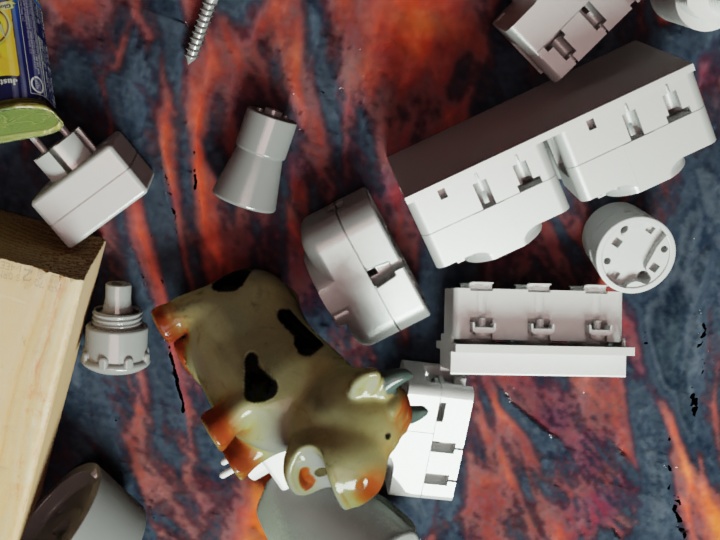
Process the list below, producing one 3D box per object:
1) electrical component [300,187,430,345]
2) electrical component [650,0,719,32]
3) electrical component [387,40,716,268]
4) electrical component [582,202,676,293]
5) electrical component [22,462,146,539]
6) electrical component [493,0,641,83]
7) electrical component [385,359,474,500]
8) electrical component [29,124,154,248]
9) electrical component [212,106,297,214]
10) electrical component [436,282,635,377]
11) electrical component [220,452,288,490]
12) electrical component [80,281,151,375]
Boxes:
[{"bbox_3d":[0.000,0.000,0.738,0.059,0.053,0.095,-27,109,5],"label":"electrical component"},{"bbox_3d":[0.217,-0.174,0.680,0.043,0.081,0.043,-1,109,-4],"label":"electrical component"},{"bbox_3d":[0.119,-0.074,0.694,0.186,0.105,0.060,-25,110,4],"label":"electrical component"},{"bbox_3d":[0.185,-0.018,0.751,0.055,0.047,0.055,-2,110,-4],"label":"electrical component"},{"bbox_3d":[-0.199,0.199,0.767,0.108,0.108,0.060,-43,113,10],"label":"electrical component"},{"bbox_3d":[0.134,-0.175,0.689,0.056,0.050,0.089,42,101,-17],"label":"electrical component"},{"bbox_3d":[0.044,0.116,0.785,0.056,0.050,0.089,7,109,-7],"label":"electrical component"},{"bbox_3d":[-0.186,-0.068,0.702,0.066,0.047,0.076,-35,108,8],"label":"electrical component"},{"bbox_3d":[-0.067,-0.075,0.714,0.044,0.044,0.065,18,102,-11],"label":"electrical component"},{"bbox_3d":[0.120,0.041,0.753,0.121,0.079,0.063,1,88,-5],"label":"electrical component"},{"bbox_3d":[-0.067,0.125,0.770,0.077,0.065,0.047,-30,109,6],"label":"electrical component"},{"bbox_3d":[-0.168,0.039,0.744,0.048,0.048,0.062,4,102,-6],"label":"electrical component"}]
